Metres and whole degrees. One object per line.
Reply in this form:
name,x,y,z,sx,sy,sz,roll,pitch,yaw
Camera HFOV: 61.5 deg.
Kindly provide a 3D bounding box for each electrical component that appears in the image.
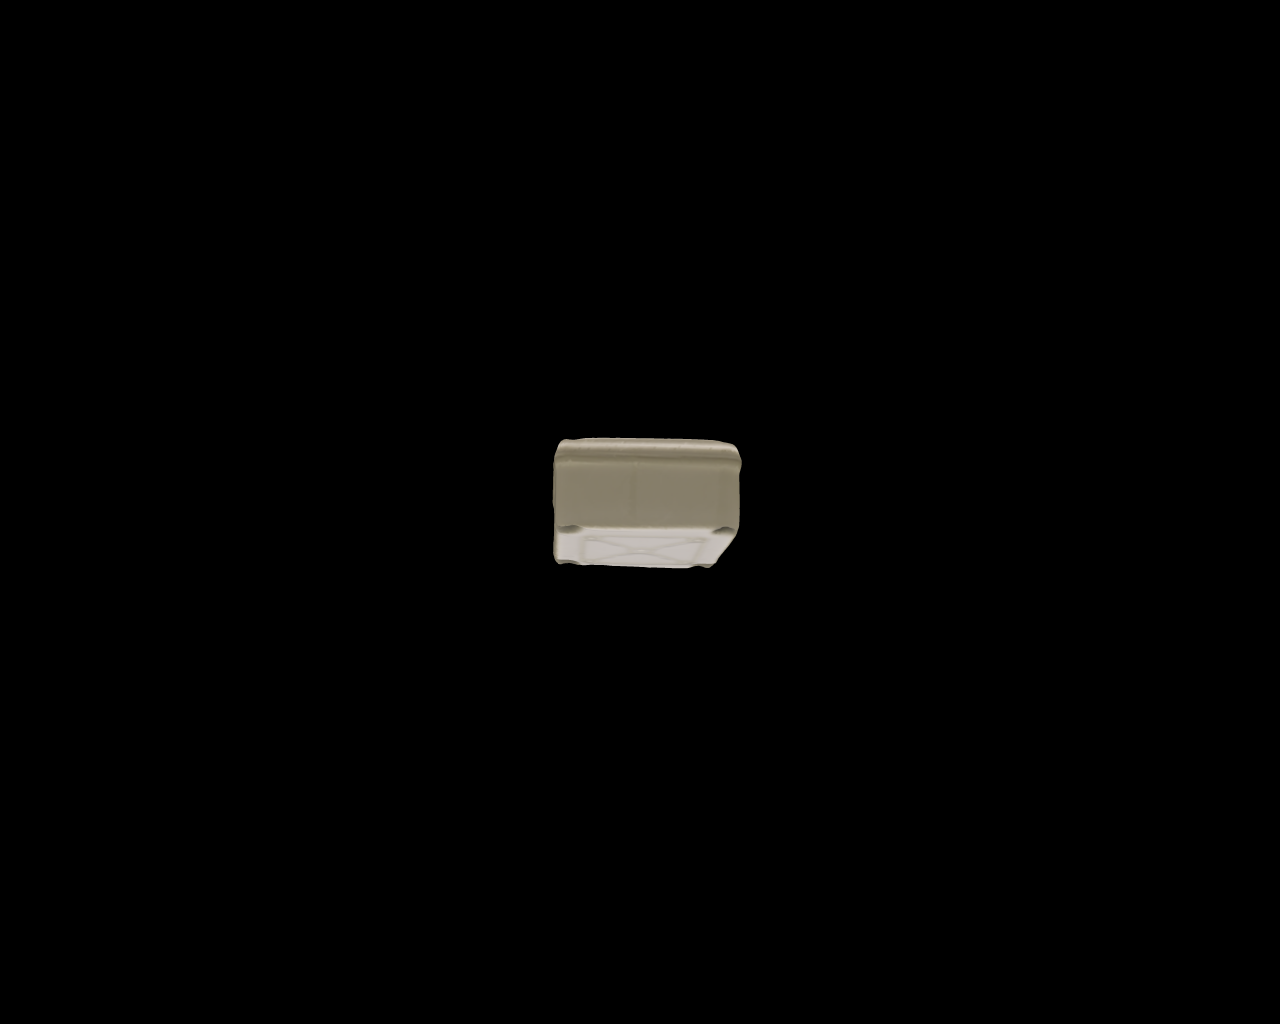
electrical component,0.001,-0.003,0.650,0.109,0.056,0.108,1,-15,-5
